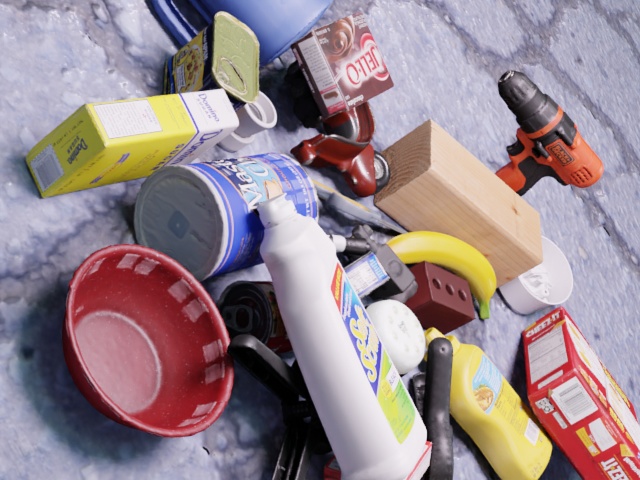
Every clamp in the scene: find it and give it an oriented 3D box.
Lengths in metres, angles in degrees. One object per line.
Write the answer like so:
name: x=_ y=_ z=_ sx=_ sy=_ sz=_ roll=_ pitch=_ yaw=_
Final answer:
clamp: x=-0.018 y=0.140 z=0.932 sx=0.209 sy=0.036 sz=0.164 roll=-30 pitch=110 yaw=-64
clamp: x=0.111 y=0.191 z=1.061 sx=0.120 sy=0.039 sz=0.171 roll=86 pitch=8 yaw=-72

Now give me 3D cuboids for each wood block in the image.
wood block: x=0.169 y=-0.038 z=1.288 sx=0.205 sy=0.090 sz=0.090 roll=37 pitch=39 yaw=-27

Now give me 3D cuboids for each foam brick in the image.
foam brick: x=0.126 y=0.065 z=1.188 sx=0.078 sy=0.051 sz=0.053 roll=24 pitch=47 yaw=-39

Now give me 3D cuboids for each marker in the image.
marker: x=-0.007 y=0.001 z=1.062 sx=0.121 sy=0.020 sz=0.020 roll=7 pitch=55 yaw=-20

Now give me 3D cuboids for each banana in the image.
banana: x=0.146 y=0.028 z=1.240 sx=0.197 sy=0.037 sz=0.069 roll=28 pitch=68 yaw=-33

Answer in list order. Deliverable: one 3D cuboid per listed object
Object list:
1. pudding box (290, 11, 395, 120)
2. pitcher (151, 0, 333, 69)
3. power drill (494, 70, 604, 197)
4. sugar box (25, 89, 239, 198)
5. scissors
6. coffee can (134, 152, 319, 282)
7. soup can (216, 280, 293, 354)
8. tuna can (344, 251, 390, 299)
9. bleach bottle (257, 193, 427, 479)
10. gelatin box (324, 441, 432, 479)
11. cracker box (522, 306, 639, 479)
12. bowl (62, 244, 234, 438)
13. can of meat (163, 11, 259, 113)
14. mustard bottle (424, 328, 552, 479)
pudding box: x=0.025 y=-0.186 z=1.133 sx=0.113 sy=0.039 sz=0.090 roll=-35 pitch=102 yaw=-51
pitcher: x=-0.110 y=-0.296 z=1.126 sx=0.242 sy=0.145 sz=0.149 roll=46 pitch=24 yaw=-10
power drill: x=0.230 y=-0.106 z=1.328 sx=0.184 sy=0.188 sz=0.057 roll=45 pitch=38 yaw=-20
sugar box: x=-0.157 y=-0.085 z=0.921 sx=0.175 sy=0.093 sz=0.048 roll=-15 pitch=77 yaw=-54
scissors: x=0.039 y=-0.036 z=1.181 sx=0.096 sy=0.016 sz=0.201 roll=30 pitch=4 yaw=19
coffee can: x=-0.082 y=-0.022 z=0.956 sx=0.140 sy=0.103 sz=0.103 roll=-14 pitch=76 yaw=-54
soup can: x=-0.037 y=0.070 z=0.972 sx=0.102 sy=0.069 sz=0.068 roll=1 pitch=63 yaw=-51
tuna can: x=0.024 y=0.047 z=1.048 sx=0.034 sy=0.086 sz=0.086 roll=58 pitch=35 yaw=2
bleach bottle: x=0.009 y=0.081 z=0.907 sx=0.251 sy=0.068 sz=0.102 roll=65 pitch=23 yaw=-9
gelatin box: x=0.053 y=0.207 z=0.973 sx=0.089 sy=0.073 sz=0.030 roll=-41 pitch=141 yaw=-55
cracker box: x=0.308 y=0.191 z=1.251 sx=0.164 sy=0.072 sz=0.213 roll=54 pitch=16 yaw=-7
bowl: x=-0.145 y=0.086 z=0.837 sx=0.161 sy=0.055 sz=0.162 roll=30 pitch=43 yaw=-34
can of meat: x=-0.108 y=-0.158 z=1.044 sx=0.057 sy=0.084 sz=0.102 roll=29 pitch=44 yaw=-36
mustard bottle: x=0.174 y=0.172 z=1.158 sx=0.191 sy=0.058 sz=0.096 roll=51 pitch=34 yaw=-10
